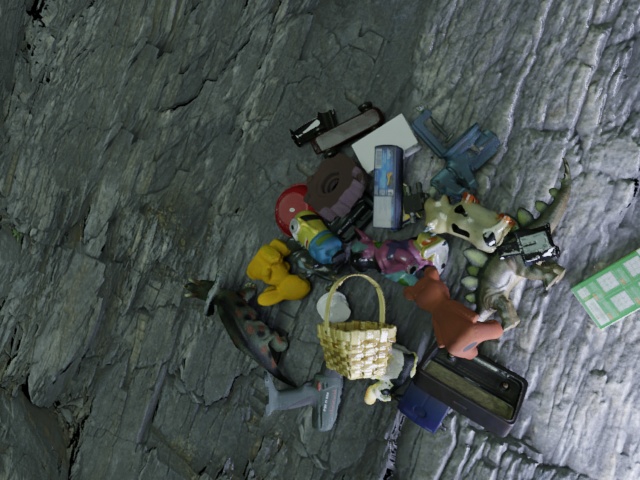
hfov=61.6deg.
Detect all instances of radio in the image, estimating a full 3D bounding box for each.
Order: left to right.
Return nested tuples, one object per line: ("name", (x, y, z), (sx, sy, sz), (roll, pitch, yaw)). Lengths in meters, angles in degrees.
("radio", (0.341, 0.322, 1.211), (0.230, 0.131, 0.073), (29, 141, 20))

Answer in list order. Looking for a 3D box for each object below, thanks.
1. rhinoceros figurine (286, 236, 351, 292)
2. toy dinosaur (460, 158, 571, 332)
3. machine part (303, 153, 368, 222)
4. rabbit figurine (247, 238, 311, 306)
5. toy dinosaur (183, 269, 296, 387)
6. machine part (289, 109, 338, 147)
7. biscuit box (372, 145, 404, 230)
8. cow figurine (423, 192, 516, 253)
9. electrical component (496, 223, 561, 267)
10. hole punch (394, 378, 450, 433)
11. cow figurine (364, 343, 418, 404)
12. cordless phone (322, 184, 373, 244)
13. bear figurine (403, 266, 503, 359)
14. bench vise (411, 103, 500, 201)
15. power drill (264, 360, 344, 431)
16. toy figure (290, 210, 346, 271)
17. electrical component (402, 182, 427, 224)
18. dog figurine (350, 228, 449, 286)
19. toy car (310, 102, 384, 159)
("rhinoceros figurine", (-0.008, 0.053, 1.405), (0.190, 0.073, 0.112), (30, 54, 11))
("toy dinosaur", (0.445, 0.040, 1.215), (0.199, 0.105, 0.471), (42, 101, 22))
("machine part", (0.037, -0.137, 1.367), (0.179, 0.056, 0.179), (-25, 49, 32))
("rabbit figurine", (-0.111, 0.105, 1.445), (0.173, 0.122, 0.162), (36, 103, 2))
("toy dinosaur", (-0.205, 0.227, 1.428), (0.131, 0.192, 0.405), (-47, 69, 15))
("machine part", (-0.015, -0.301, 1.478), (0.139, 0.039, 0.084), (-18, 84, 19))
("biscuit box", (0.166, -0.127, 1.306), (0.059, 0.063, 0.202), (2, 90, 27))
("cow figurine", (0.319, -0.040, 1.207), (0.195, 0.085, 0.127), (35, 96, 28))
("electrical component", (0.441, 0.017, 1.142), (0.119, 0.047, 0.075), (-22, 68, 18))
("hole punch", (0.250, 0.389, 1.277), (0.142, 0.092, 0.115), (30, 101, 18))
("cow figurine", (0.175, 0.339, 1.326), (0.098, 0.068, 0.167), (23, 97, 13))
("cordless phone", (0.052, -0.097, 1.419), (0.146, 0.088, 0.184), (-47, 59, 14))
("bear figurine", (0.287, 0.161, 1.199), (0.120, 0.132, 0.196), (-52, 49, 27))
("bench vise", (0.297, -0.216, 1.279), (0.223, 0.129, 0.240), (-43, 91, 6))
("power drill", (-0.043, 0.370, 1.379), (0.207, 0.086, 0.231), (0, 91, -12))
("toy figure", (-0.003, -0.001, 1.358), (0.180, 0.089, 0.082), (41, 124, 27))
("electrical component", (0.228, -0.088, 1.284), (0.063, 0.021, 0.094), (-14, 80, 52))
("dog figurine", (0.182, 0.028, 1.326), (0.191, 0.108, 0.219), (-38, 45, -22))
("toy car", (0.073, -0.286, 1.418), (0.202, 0.053, 0.089), (-27, 88, 7))
